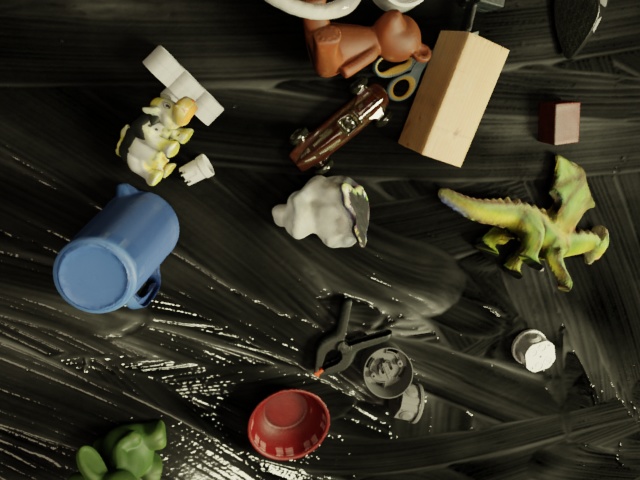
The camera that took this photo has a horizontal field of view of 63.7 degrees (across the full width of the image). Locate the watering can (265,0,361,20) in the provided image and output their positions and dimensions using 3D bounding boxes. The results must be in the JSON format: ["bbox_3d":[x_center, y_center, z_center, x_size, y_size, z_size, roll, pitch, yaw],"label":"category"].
[{"bbox_3d":[-0.060,-0.470,0.756,0.348,0.103,0.226,40,78,5],"label":"watering can"}]

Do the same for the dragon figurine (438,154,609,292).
[{"bbox_3d":[0.428,-0.056,1.006,0.406,0.122,0.245,38,78,-21],"label":"dragon figurine"}]

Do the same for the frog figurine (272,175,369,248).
[{"bbox_3d":[0.003,-0.046,0.916,0.159,0.125,0.135,-7,129,29],"label":"frog figurine"}]
